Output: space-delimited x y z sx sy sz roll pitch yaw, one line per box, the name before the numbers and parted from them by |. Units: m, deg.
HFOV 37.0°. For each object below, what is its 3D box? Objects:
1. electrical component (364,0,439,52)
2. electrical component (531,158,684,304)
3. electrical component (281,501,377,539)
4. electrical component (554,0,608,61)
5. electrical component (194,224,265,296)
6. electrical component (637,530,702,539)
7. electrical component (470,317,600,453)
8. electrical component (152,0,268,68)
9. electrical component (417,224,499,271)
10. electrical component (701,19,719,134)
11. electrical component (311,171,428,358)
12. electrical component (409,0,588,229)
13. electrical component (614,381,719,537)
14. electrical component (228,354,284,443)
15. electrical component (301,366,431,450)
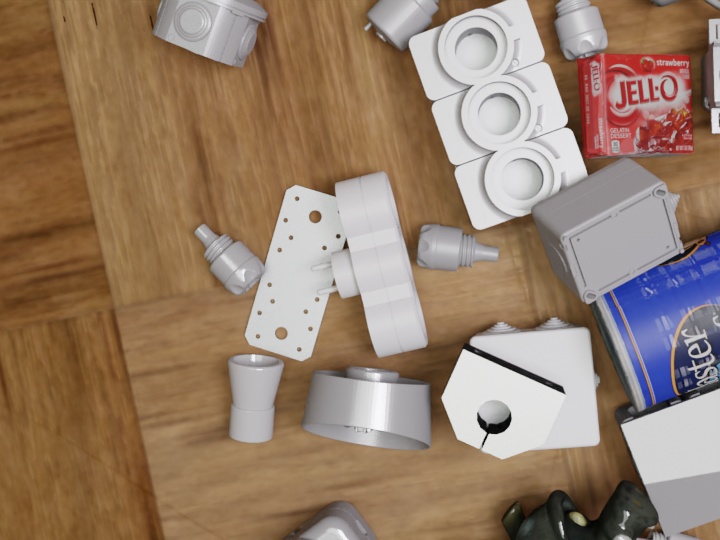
electrical component | 0.040 -0.201 0.814 0.040 0.040 0.078 45 97 3
electrical component | 0.176 -0.033 0.752 0.096 0.061 0.061 -28 122 -3
electrical component | -0.037 0.230 0.839 0.095 0.059 0.053 -37 88 8
electrical component | 0.161 -0.190 0.803 0.035 0.035 0.061 -17 89 8
electrical component | -0.106 -0.011 0.846 0.035 0.035 0.061 -45 85 7
electrical component | 0.229 0.217 0.813 0.062 0.043 0.043 15 95 7
electrical component | 0.131 0.088 0.815 0.100 0.048 0.099 -5 93 7
electrical component | -0.115 -0.190 0.815 0.080 0.080 0.051 23 101 5
electrical component | 0.075 -0.015 0.823 0.061 0.035 0.035 7 94 4
electrical component | 0.271 -0.139 0.777 0.042 0.064 0.081 -2 94 7
electrical component | 0.000 0.000 0.822 0.074 0.052 0.138 -14 95 7
electrical component | 0.104 -0.114 0.800 0.089 0.062 0.150 -20 91 8
electrical component | 0.276 0.122 0.792 0.150 0.062 0.089 -22 91 8
electrical component | -0.084 0.103 0.848 0.044 0.044 0.065 6 99 7
electrical component | 0.006 0.106 0.810 0.099 0.099 0.064 6 88 7
